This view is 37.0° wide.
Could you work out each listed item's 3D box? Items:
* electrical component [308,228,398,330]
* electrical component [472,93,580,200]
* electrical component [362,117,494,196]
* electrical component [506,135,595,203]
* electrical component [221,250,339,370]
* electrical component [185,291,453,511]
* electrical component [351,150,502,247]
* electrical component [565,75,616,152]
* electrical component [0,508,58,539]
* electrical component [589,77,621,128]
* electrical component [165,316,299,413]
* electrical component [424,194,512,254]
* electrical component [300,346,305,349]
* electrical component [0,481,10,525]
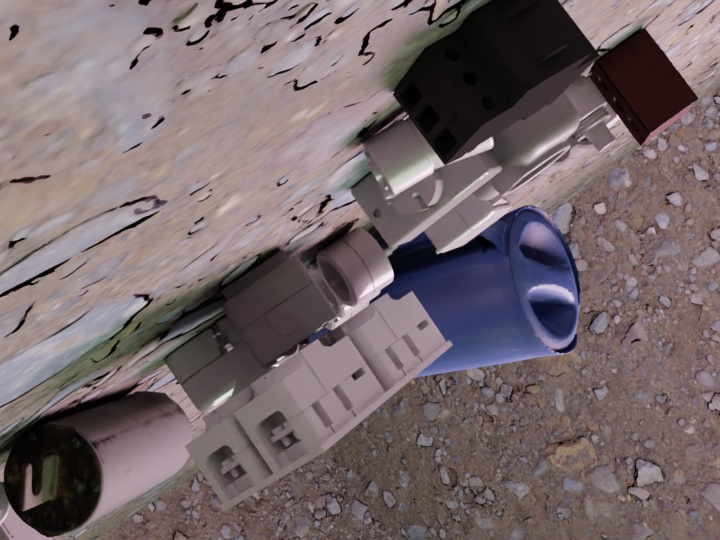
[{"bbox_3d":[0.000,0.000,0.892,0.074,0.052,0.138,-33,174,-19],"label":"electrical component"},{"bbox_3d":[0.101,-0.089,0.720,0.054,0.059,0.095,-33,174,-26],"label":"electrical component"},{"bbox_3d":[0.035,-0.070,0.592,0.065,0.044,0.044,-31,174,0],"label":"electrical component"},{"bbox_3d":[0.143,-0.097,0.942,0.138,0.052,0.074,-31,172,-36],"label":"electrical component"},{"bbox_3d":[-0.059,0.026,0.759,0.062,0.061,0.096,-34,-179,-5],"label":"electrical component"},{"bbox_3d":[-0.028,0.084,0.766,0.105,0.060,0.186,-36,177,35],"label":"electrical component"},{"bbox_3d":[0.036,-0.055,0.678,0.083,0.047,0.076,-38,174,23],"label":"electrical component"},{"bbox_3d":[0.190,-0.129,0.905,0.043,0.062,0.043,-35,174,-4],"label":"electrical component"},{"bbox_3d":[-0.286,0.228,0.866,0.061,0.096,0.062,-36,175,9],"label":"electrical component"},{"bbox_3d":[0.235,-0.164,0.982,0.064,0.042,0.081,-39,174,15],"label":"electrical component"},{"bbox_3d":[-0.098,0.070,0.856,0.095,0.059,0.053,-35,174,-7],"label":"electrical component"},{"bbox_3d":[0.076,-0.057,0.825,0.061,0.061,0.096,-37,174,18],"label":"electrical component"},{"bbox_3d":[-0.058,0.100,1.315,0.061,0.061,0.096,-30,172,-42],"label":"electrical component"},{"bbox_3d":[-0.273,0.172,0.760,0.040,0.040,0.078,-31,172,-36],"label":"electrical component"}]
